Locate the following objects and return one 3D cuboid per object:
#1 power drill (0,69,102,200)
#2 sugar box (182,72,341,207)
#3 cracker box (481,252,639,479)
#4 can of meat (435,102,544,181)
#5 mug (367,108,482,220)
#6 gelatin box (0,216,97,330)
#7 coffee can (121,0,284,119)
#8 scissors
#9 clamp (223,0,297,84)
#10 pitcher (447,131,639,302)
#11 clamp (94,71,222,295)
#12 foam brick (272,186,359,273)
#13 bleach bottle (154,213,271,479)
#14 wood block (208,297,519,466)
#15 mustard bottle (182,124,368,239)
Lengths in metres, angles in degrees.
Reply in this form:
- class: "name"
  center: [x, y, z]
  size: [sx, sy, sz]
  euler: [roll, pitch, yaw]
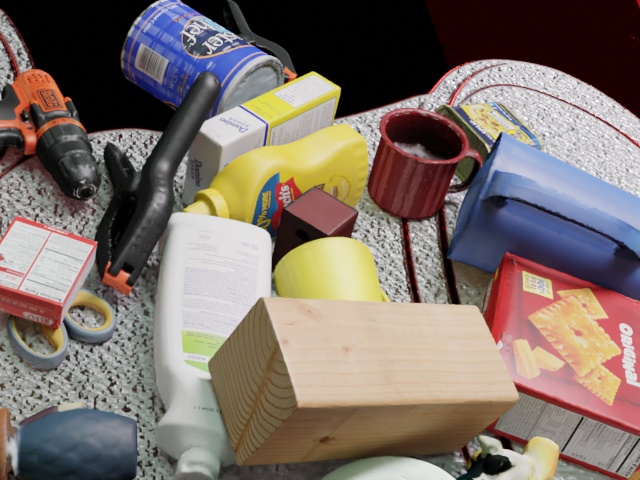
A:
- class: "power drill"
  center: [-0.311, -0.091, 0.992]
  size: [0.187, 0.057, 0.185]
  euler: [-7, 41, -29]
- class: "sugar box"
  center: [-0.057, -0.095, 1.050]
  size: [0.048, 0.093, 0.175]
  euler: [36, 43, 25]
- class: "cracker box"
  center: [0.240, 0.115, 0.921]
  size: [0.214, 0.072, 0.164]
  euler: [20, 40, 3]
- class: "can of meat"
  center: [0.183, -0.108, 1.174]
  size: [0.083, 0.057, 0.102]
  euler: [-11, 47, -32]
- class: "mug"
  center: [0.107, -0.074, 1.089]
  size: [0.117, 0.082, 0.093]
  euler: [4, 41, -14]
- class: "gelatin box"
  center: [-0.232, 0.026, 0.873]
  size: [0.073, 0.030, 0.089]
  euler: [18, 39, -2]
- class: "coffee can"
  center: [-0.123, -0.176, 1.116]
  size: [0.140, 0.103, 0.102]
  euler: [34, 43, 21]
- class: "scissors"
  center: [-0.237, 0.030, 0.905]
  size: [0.096, 0.016, 0.202]
  euler: [-5, 44, -26]
- class: "clamp"
  center: [-0.088, -0.225, 1.236]
  size: [0.171, 0.039, 0.120]
  euler: [34, 48, 14]
- class: "pitcher"
  center: [0.252, 0.000, 1.008]
  size: [0.243, 0.145, 0.149]
  euler: [23, 37, 4]
- class: "clamp"
  center: [-0.165, -0.041, 0.956]
  size: [0.036, 0.165, 0.210]
  euler: [33, 53, -30]
- class: "foam brick"
  center: [-0.006, 0.001, 0.967]
  size: [0.053, 0.078, 0.051]
  euler: [31, 43, 19]
- class: "bleach bottle"
  center: [-0.094, 0.087, 0.851]
  size: [0.102, 0.068, 0.250]
  euler: [9, 42, -6]
- class: "wood block"
  center: [0.035, 0.106, 0.801]
  size: [0.205, 0.091, 0.090]
  euler: [5, 51, -36]
- class: "mustard bottle"
  center: [-0.044, -0.044, 0.992]
  size: [0.191, 0.096, 0.058]
  euler: [-19, 50, -35]
